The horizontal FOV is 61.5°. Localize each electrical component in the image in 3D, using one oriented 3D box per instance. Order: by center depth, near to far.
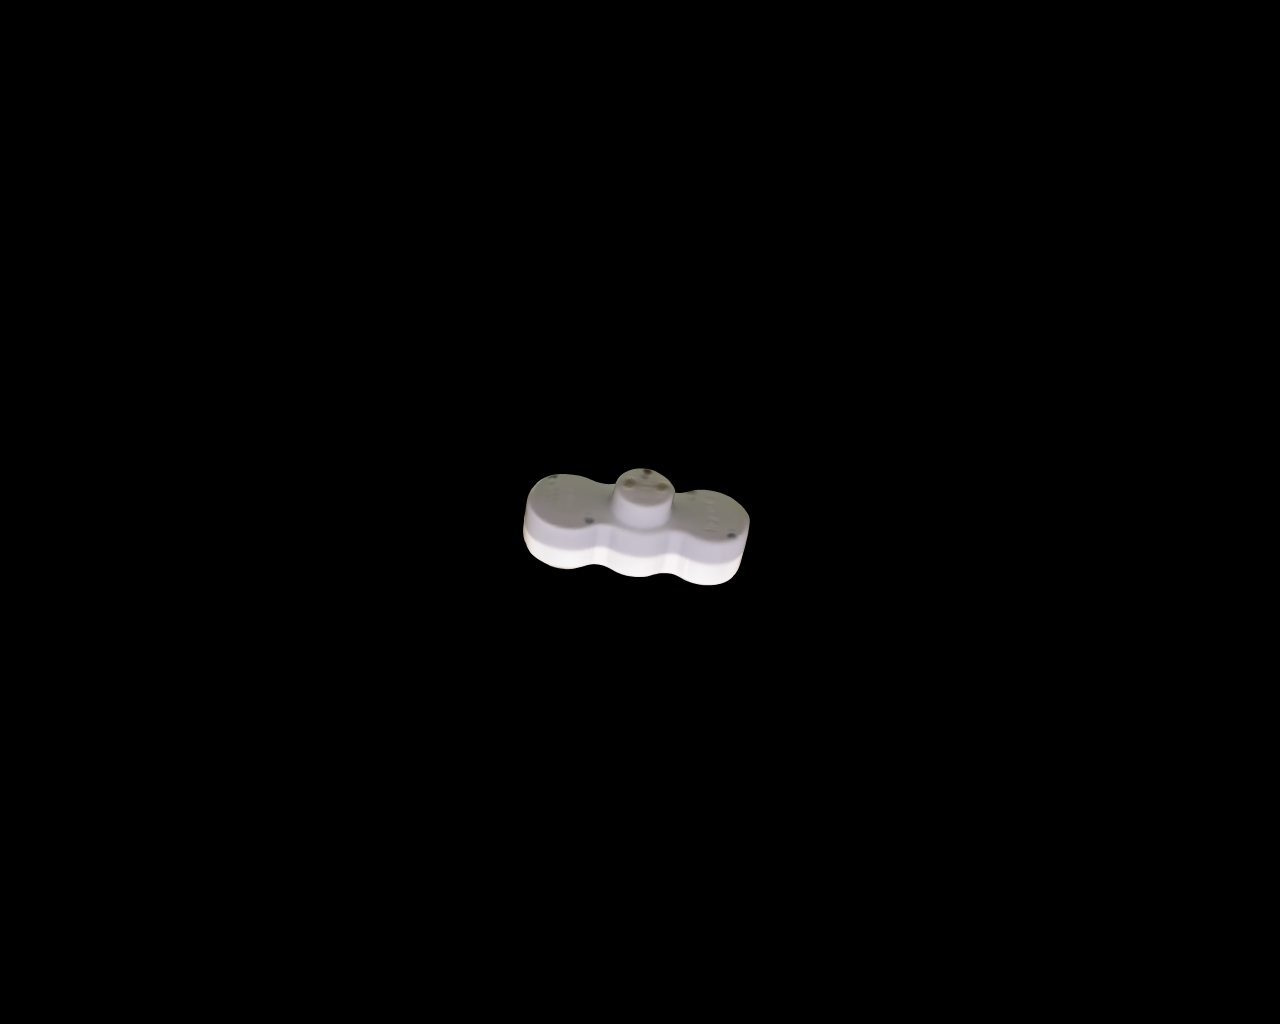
[{"bbox_3d":[0.001,-0.003,0.650,0.138,0.073,0.052,7,40,-6],"label":"electrical component"}]
